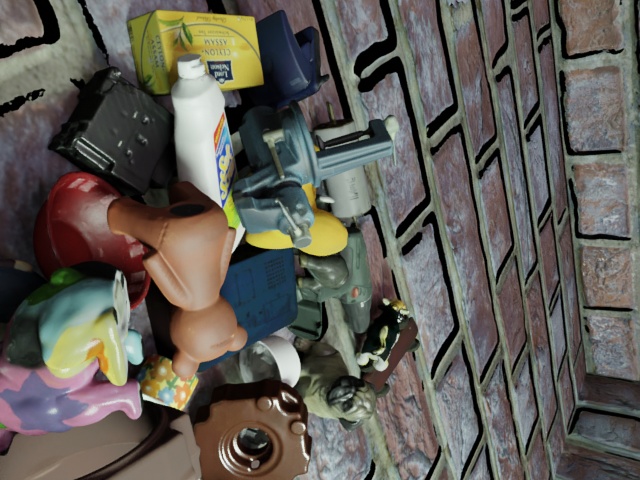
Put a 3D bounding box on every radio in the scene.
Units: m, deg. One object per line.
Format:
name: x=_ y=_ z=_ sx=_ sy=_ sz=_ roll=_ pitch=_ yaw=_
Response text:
radio: x=-0.131 y=0.088 z=0.777 sx=0.229 sy=0.073 sz=0.131 roll=-21 pitch=110 yaw=-48

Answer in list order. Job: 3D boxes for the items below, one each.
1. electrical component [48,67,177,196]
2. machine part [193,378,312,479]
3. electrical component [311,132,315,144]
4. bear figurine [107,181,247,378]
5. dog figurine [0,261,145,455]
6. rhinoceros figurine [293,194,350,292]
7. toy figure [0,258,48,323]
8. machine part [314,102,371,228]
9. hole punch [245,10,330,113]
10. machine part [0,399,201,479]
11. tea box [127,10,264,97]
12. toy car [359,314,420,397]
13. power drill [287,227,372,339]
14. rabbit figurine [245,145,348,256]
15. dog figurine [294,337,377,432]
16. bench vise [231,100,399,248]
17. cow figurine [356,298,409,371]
electrical component: x=-0.231 y=-0.119 z=0.644 sx=0.134 sy=0.058 sz=0.115 roll=39 pitch=64 yaw=-46
machine part: x=-0.095 y=0.284 z=0.762 sx=0.056 sy=0.179 sz=0.179 roll=-90 pitch=173 yaw=-77
electrical component: x=-0.062 y=-0.164 z=0.866 sx=0.119 sy=0.048 sz=0.074 roll=-14 pitch=105 yaw=-52
bear figurine: x=-0.153 y=0.046 z=0.623 sx=0.120 sy=0.132 sz=0.195 roll=-26 pitch=128 yaw=-40
dog figurine: x=-0.276 y=0.117 z=0.480 sx=0.219 sy=0.109 sz=0.191 roll=-11 pitch=131 yaw=-14
rhinoceros figurine: x=-0.002 y=-0.003 z=0.890 sx=0.073 sy=0.112 sz=0.190 roll=95 pitch=-13 yaw=-45
toy figure: x=-0.335 y=0.039 z=0.520 sx=0.154 sy=0.058 sz=0.064 roll=38 pitch=50 yaw=-42
machine part: x=0.042 y=-0.130 z=0.980 sx=0.079 sy=0.079 sz=0.243 roll=-34 pitch=119 yaw=-46
hole punch: x=-0.064 y=-0.262 z=0.796 sx=0.092 sy=0.142 sz=0.115 roll=10 pitch=71 yaw=-54
machine part: x=-0.240 y=0.237 z=0.537 sx=0.201 sy=0.202 sz=0.087 roll=-19 pitch=104 yaw=-50
tea box: x=-0.160 y=-0.247 z=0.718 sx=0.169 sy=0.068 sz=0.098 roll=-27 pitch=113 yaw=-49
toy car: x=0.151 y=0.246 z=1.167 sx=0.202 sy=0.053 sz=0.089 roll=-47 pitch=118 yaw=-35
power drill: x=0.029 y=0.104 z=0.977 sx=0.207 sy=0.086 sz=0.231 roll=-23 pitch=118 yaw=-45
rabbit figurine: x=-0.032 y=-0.047 z=0.802 sx=0.162 sy=0.122 sz=0.173 roll=-25 pitch=71 yaw=-41
dog figurine: x=0.034 y=0.238 z=0.902 sx=0.172 sy=0.191 sz=0.121 roll=-39 pitch=122 yaw=-46
bench vise: x=-0.002 y=-0.103 z=0.704 sx=0.128 sy=0.241 sz=0.224 roll=79 pitch=-8 yaw=-50
cow figurine: x=0.133 y=0.175 z=1.096 sx=0.098 sy=0.068 sz=0.167 roll=97 pitch=18 yaw=-55
